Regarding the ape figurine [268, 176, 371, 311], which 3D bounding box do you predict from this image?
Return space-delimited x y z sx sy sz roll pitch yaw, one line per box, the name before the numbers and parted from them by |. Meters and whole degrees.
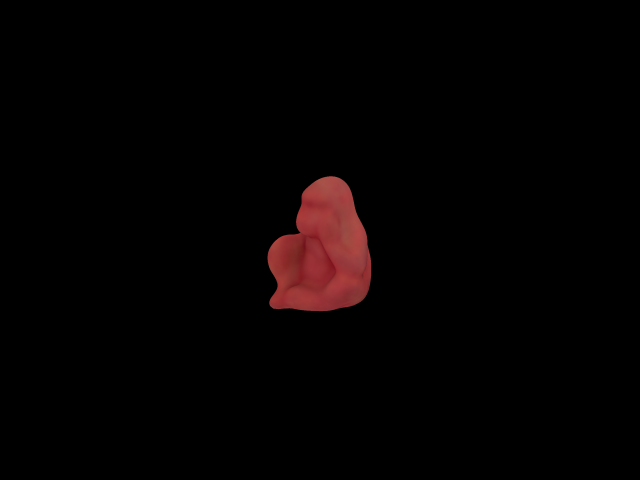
ape figurine | 0.004 0.001 0.400 0.076 0.092 0.077 -10 18 -33
